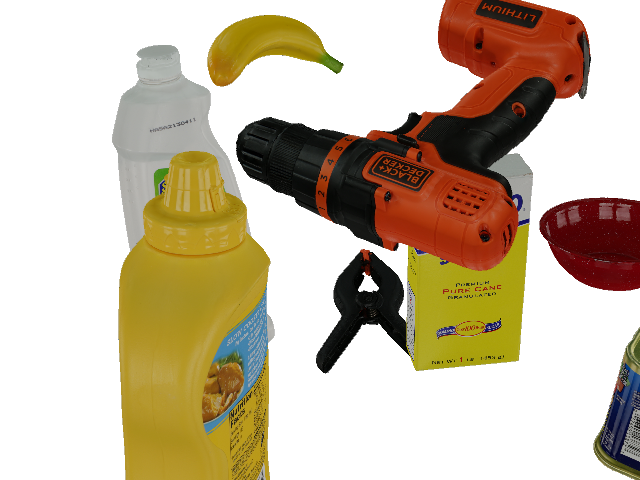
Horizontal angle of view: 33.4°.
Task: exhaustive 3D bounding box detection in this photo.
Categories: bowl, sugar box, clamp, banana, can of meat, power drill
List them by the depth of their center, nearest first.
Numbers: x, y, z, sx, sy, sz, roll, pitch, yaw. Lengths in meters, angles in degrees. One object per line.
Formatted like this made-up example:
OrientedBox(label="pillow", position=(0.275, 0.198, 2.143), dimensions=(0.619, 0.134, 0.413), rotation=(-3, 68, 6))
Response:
OrientedBox(label="power drill", position=(0.064, -0.076, 0.650), dimensions=(0.185, 0.187, 0.057), rotation=(24, -31, 27))
OrientedBox(label="can of meat", position=(0.224, 0.094, 0.695), dimensions=(0.057, 0.084, 0.101), rotation=(22, 37, 23))
OrientedBox(label="sugar box", position=(0.119, 0.020, 0.871), dimensions=(0.093, 0.176, 0.048), rotation=(-6, 30, -6))
OrientedBox(label="banana", position=(-0.050, -0.177, 0.978), dimensions=(0.070, 0.037, 0.197), rotation=(41, 32, 20))
OrientedBox(label="bowl", position=(0.318, 0.009, 1.159), dimensions=(0.162, 0.055, 0.162), rotation=(-2, 27, 1))
OrientedBox(label="clamp", position=(0.064, 0.079, 1.179), dimensions=(0.120, 0.171, 0.039), rotation=(6, -42, 4))

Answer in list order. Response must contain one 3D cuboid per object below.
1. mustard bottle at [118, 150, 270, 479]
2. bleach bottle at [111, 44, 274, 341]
OrientedBox(label="mustard bottle", position=(-0.051, 0.055, 0.451), dimensions=(0.058, 0.192, 0.096), rotation=(9, 26, 15))
OrientedBox(label="bleach bottle", position=(-0.098, -0.025, 0.806), dimensions=(0.102, 0.251, 0.068), rotation=(-22, 32, -29))
